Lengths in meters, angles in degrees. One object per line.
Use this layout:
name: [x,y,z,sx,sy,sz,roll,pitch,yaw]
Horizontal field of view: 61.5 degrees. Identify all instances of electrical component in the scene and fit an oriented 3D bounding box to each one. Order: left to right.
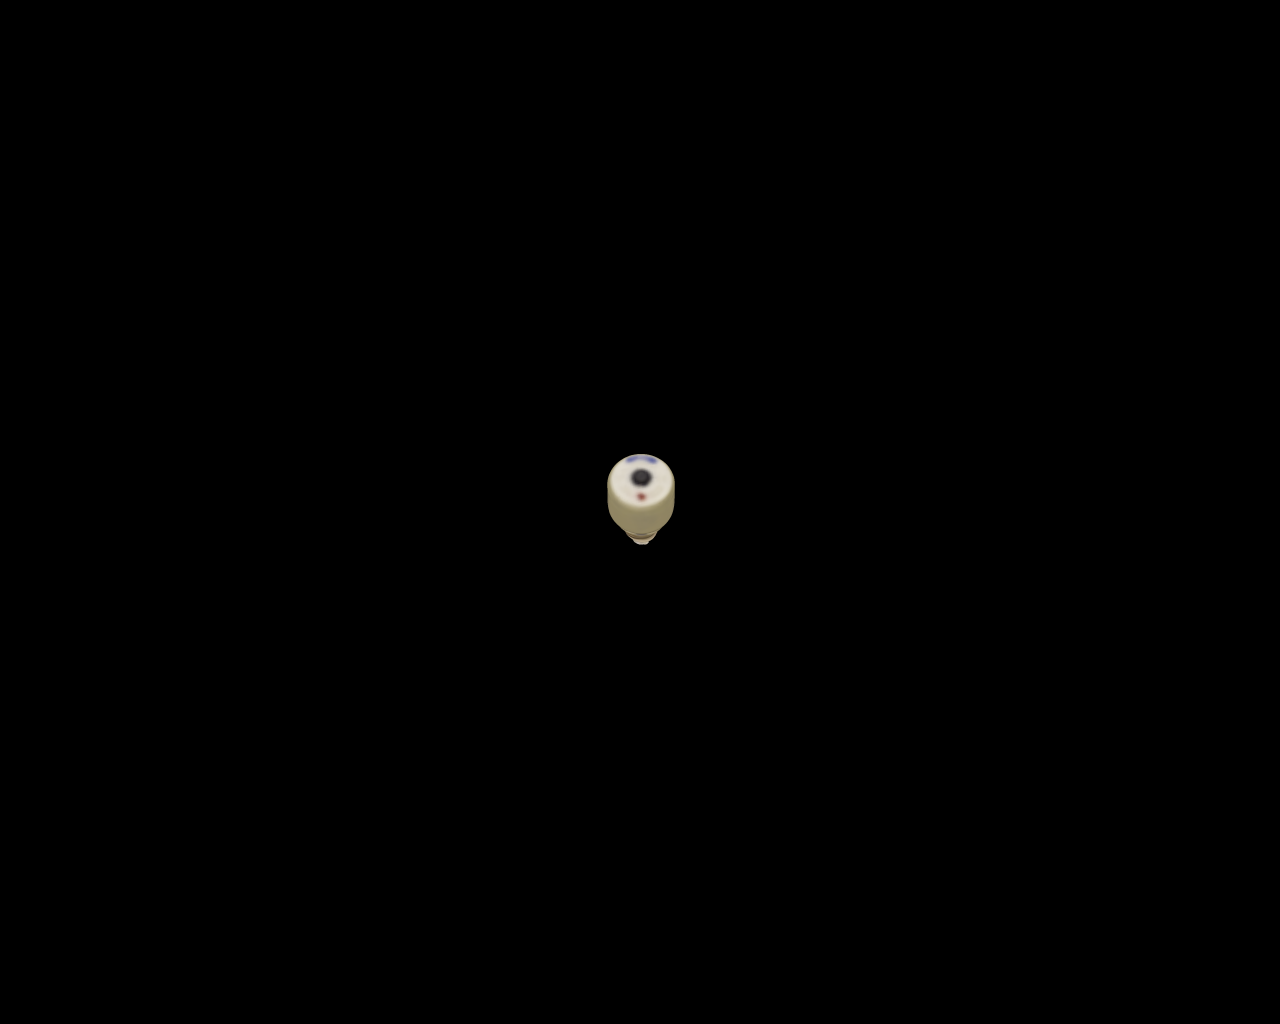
electrical component: [0.001,-0.003,0.650,0.040,0.040,0.078,0,-30,0]
